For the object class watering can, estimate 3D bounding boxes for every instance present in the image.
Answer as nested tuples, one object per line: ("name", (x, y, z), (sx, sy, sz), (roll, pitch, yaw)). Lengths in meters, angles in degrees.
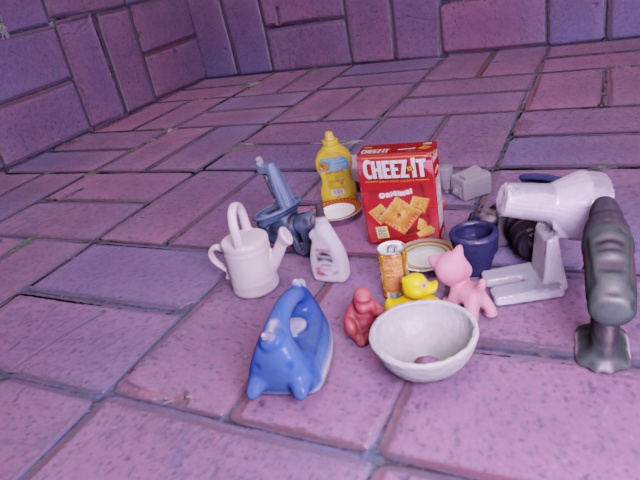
("watering can", (-0.144, 0.011, 1.170), (0.173, 0.194, 0.100), (-16, 27, -9))

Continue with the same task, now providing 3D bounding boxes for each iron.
("iron", (-0.044, 0.141, 0.940), (0.118, 0.142, 0.258), (-3, 28, 15))

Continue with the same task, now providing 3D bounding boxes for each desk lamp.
("desk lamp", (0.385, -0.009, 0.985), (0.203, 0.214, 0.118), (-10, 27, 2))

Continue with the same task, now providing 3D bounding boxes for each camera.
("camera", (0.389, -0.023, 1.136), (0.143, 0.101, 0.137), (-8, 27, 7))

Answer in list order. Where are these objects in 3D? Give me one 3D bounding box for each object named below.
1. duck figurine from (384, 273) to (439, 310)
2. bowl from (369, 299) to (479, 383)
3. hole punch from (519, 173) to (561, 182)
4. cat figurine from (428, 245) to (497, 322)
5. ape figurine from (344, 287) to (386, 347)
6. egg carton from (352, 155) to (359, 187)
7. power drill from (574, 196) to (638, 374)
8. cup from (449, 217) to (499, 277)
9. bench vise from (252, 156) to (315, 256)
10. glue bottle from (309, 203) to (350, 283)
("duck figurine", (0.162, 0.098, 1.004), (0.104, 0.086, 0.077), (-8, 27, 6))
("bowl", (0.162, 0.167, 0.885), (0.167, 0.075, 0.167), (-9, 27, 5))
("hole punch", (0.510, -0.122, 1.290), (0.108, 0.091, 0.101), (11, 35, 37))
("cat figurine", (0.245, 0.068, 0.995), (0.067, 0.118, 0.127), (-21, 29, -18))
("ape figurine", (0.075, 0.123, 0.983), (0.077, 0.092, 0.076), (-10, 27, 3))
("egg carton", (0.104, -0.190, 1.603), (0.149, 0.069, 0.107), (12, 35, 38))
("power drill", (0.409, 0.073, 0.823), (0.075, 0.209, 0.230), (0, 29, 22))
("cup", (0.298, 0.015, 1.102), (0.091, 0.095, 0.118), (-2, 29, 19))
("bench vise", (-0.069, -0.085, 1.301), (0.206, 0.220, 0.122), (2, 30, 25))
("glue bottle", (0.011, 0.004, 1.148), (0.078, 0.173, 0.037), (1, 30, 23))
